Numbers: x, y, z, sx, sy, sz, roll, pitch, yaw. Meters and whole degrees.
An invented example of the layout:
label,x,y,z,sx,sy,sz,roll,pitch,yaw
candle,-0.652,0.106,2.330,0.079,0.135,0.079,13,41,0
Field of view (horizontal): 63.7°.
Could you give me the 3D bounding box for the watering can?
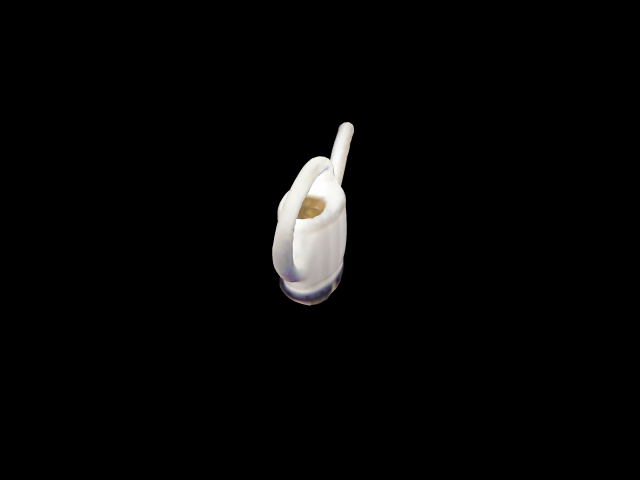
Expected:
label,x,y,z,sx,sy,sz,roll,pitch,yaw
watering can,0.003,-0.043,0.850,0.104,0.219,0.355,11,37,15
